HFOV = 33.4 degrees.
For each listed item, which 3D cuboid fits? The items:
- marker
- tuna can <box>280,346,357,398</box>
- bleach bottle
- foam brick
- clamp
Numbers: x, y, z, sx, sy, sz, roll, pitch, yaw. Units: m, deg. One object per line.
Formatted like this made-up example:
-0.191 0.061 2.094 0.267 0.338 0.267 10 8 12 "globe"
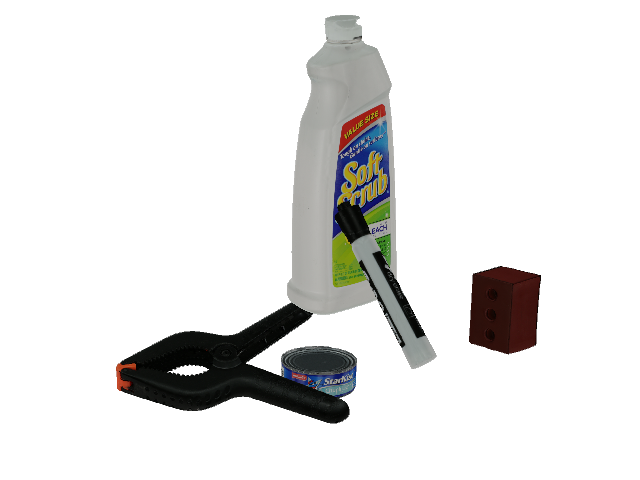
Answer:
0.041 0.027 0.709 0.020 0.121 0.020 -25 -14 -7 "marker"
-0.002 0.148 1.196 0.086 0.034 0.086 1 14 0 "tuna can"
0.017 -0.067 0.933 0.102 0.251 0.068 -16 24 -31 "bleach bottle"
0.190 0.071 1.103 0.053 0.078 0.051 14 19 43 "foam brick"
-0.081 0.123 0.990 0.209 0.036 0.165 -8 36 -17 "clamp"
